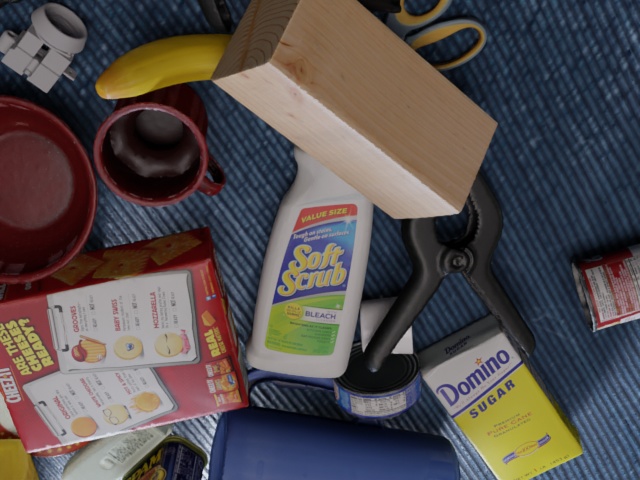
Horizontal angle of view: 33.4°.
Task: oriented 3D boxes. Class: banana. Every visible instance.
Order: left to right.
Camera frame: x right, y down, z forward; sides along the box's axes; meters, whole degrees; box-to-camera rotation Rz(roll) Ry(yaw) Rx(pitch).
[{"bbox_3d":[-0.085,-0.138,0.862,0.197,0.070,0.037,1,138,-23],"label":"banana"}]

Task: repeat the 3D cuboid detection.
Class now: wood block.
[{"bbox_3d":[0.030,-0.108,0.843,0.205,0.090,0.090,35,70,-28],"label":"wood block"}]

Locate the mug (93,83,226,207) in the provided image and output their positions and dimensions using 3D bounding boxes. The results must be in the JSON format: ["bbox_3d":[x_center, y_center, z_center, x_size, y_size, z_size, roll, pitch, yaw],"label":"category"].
[{"bbox_3d":[-0.128,-0.080,0.898,0.117,0.081,0.093,34,114,-18],"label":"mug"}]

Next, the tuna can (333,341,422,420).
[{"bbox_3d":[0.055,0.133,1.022,0.086,0.086,0.034,-6,121,2],"label":"tuna can"}]

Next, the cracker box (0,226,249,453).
[{"bbox_3d":[-0.185,0.091,0.970,0.213,0.072,0.164,-12,119,0],"label":"cracker box"}]

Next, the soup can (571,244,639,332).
[{"bbox_3d":[0.292,0.039,0.985,0.102,0.068,0.068,-16,119,7],"label":"soup can"}]

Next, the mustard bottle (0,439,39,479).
[{"bbox_3d":[-0.305,0.296,1.094,0.058,0.096,0.192,-4,134,1],"label":"mustard bottle"}]

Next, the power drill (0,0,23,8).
[{"bbox_3d":[-0.253,-0.272,0.796,0.185,0.057,0.187,-22,118,23],"label":"power drill"}]

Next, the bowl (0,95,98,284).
[{"bbox_3d":[-0.262,-0.046,0.916,0.162,0.055,0.162,1,103,6],"label":"bowl"}]

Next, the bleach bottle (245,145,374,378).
[{"bbox_3d":[-0.006,0.001,0.961,0.102,0.068,0.251,8,116,1],"label":"bleach bottle"}]

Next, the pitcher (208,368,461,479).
[{"bbox_3d":[0.012,0.227,1.060,0.242,0.145,0.149,7,131,-10],"label":"pitcher"}]

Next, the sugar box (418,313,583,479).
[{"bbox_3d":[0.181,0.163,1.065,0.093,0.048,0.176,-31,117,15],"label":"sugar box"}]

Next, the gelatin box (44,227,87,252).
[{"bbox_3d":[-0.258,0.028,0.987,0.089,0.030,0.073,-27,118,12],"label":"gelatin box"}]

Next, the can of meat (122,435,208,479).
[{"bbox_3d":[-0.165,0.264,1.090,0.057,0.084,0.102,38,114,-18],"label":"can of meat"}]

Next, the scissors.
[{"bbox_3d":[0.038,-0.165,0.893,0.202,0.016,0.096,-12,118,6],"label":"scissors"}]

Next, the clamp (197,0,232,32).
[{"bbox_3d":[-0.091,-0.254,0.824,0.120,0.039,0.171,-35,117,21],"label":"clamp"}]

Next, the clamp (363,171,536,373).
[{"bbox_3d":[0.109,0.022,0.957,0.164,0.036,0.210,-11,105,-12],"label":"clamp"}]
